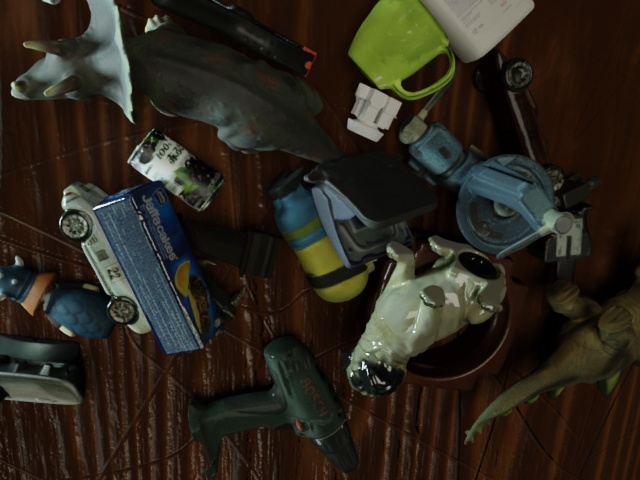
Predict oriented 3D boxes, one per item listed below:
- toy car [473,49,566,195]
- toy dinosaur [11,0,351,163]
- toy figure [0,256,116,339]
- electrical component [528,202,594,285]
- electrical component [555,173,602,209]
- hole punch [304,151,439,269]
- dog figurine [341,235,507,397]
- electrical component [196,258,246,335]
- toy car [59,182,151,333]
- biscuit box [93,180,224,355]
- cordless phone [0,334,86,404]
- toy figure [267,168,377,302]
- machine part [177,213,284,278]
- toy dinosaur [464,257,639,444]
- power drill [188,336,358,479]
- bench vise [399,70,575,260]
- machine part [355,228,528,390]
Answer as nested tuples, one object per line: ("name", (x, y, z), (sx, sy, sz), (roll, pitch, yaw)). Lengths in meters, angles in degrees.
("toy car", (0.253, -0.145, 0.677), (0.053, 0.089, 0.202), (-24, 106, -1))
("toy dinosaur", (-0.101, -0.152, 0.571), (0.405, 0.192, 0.131), (16, 106, -11))
("toy figure", (-0.331, 0.076, 0.673), (0.154, 0.064, 0.057), (27, 136, -11))
("electrical component", (0.337, 0.007, 0.752), (0.075, 0.048, 0.119), (-9, 108, -5))
("electrical component", (0.324, -0.064, 0.721), (0.094, 0.063, 0.021), (-26, 108, -9))
("hole punch", (0.058, -0.038, 0.635), (0.142, 0.116, 0.092), (-20, 146, -28))
("dog figurine", (0.126, 0.103, 0.650), (0.172, 0.121, 0.190), (5, 127, -19))
("electrical component", (-0.149, 0.071, 0.708), (0.102, 0.045, 0.078), (41, 125, -14))
("toy car", (-0.253, 0.022, 0.661), (0.056, 0.073, 0.201), (-20, 108, 2))
("biscuit box", (-0.187, 0.034, 0.638), (0.063, 0.059, 0.202), (-13, 107, 24))
("cordless phone", (-0.368, 0.189, 0.635), (0.147, 0.184, 0.088), (9, 100, -10))
("toy figure", (-0.003, -0.002, 0.686), (0.089, 0.082, 0.180), (-38, 109, 0))
("machine part", (-0.120, 0.005, 0.677), (0.139, 0.039, 0.084), (18, 130, -3))
("toy dinosaur", (0.390, 0.137, 0.743), (0.471, 0.105, 0.198), (-29, 129, 2))
("power drill", (-0.068, 0.261, 0.753), (0.207, 0.086, 0.231), (-17, 106, 1))
("bench vise", (0.194, -0.063, 0.611), (0.129, 0.241, 0.223), (-39, 109, 3))
("machine part", (0.160, 0.094, 0.734), (0.201, 0.087, 0.200), (11, 104, -9))
